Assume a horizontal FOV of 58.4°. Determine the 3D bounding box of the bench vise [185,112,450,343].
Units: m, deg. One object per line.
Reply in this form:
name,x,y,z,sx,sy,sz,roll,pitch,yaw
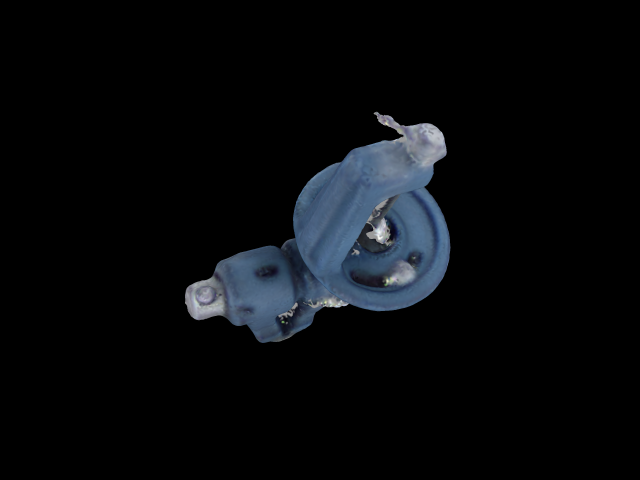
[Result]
bench vise,0.011,0.010,0.397,0.207,0.220,0.121,-38,75,-12
